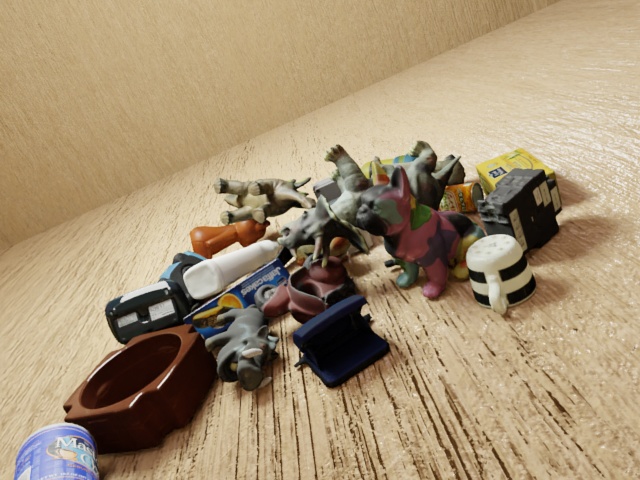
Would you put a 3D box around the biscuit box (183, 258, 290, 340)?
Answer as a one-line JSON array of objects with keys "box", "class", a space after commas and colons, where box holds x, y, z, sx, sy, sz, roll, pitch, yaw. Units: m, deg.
[{"box": [-0.141, 0.114, 0.967, 0.203, 0.063, 0.059, -33, -10, -11], "class": "biscuit box"}]

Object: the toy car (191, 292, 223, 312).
[{"box": [-0.174, 0.121, 1.047, 0.202, 0.053, 0.089, -25, 24, -4], "class": "toy car"}]

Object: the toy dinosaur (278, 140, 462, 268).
[{"box": [0.127, -0.069, 0.942, 0.405, 0.192, 0.131, -11, -23, -20], "class": "toy dinosaur"}]

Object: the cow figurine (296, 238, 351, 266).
[{"box": [-0.002, -0.003, 1.049, 0.085, 0.127, 0.195, -35, 21, -19], "class": "cow figurine"}]

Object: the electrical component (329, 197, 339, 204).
[{"box": [0.050, -0.070, 1.162, 0.048, 0.119, 0.075, -27, 24, -7], "class": "electrical component"}]

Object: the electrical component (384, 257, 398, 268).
[{"box": [0.164, 0.009, 0.952, 0.102, 0.045, 0.078, -15, 21, 24], "class": "electrical component"}]

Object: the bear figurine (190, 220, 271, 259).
[{"box": [-0.215, 0.006, 1.316, 0.196, 0.131, 0.120, -11, 18, -16], "class": "bear figurine"}]

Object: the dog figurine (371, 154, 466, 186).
[{"box": [0.207, -0.100, 1.119, 0.191, 0.121, 0.172, 0, 61, 14], "class": "dog figurine"}]

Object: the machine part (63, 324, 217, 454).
[{"box": [-0.275, 0.232, 0.844, 0.201, 0.087, 0.201, -16, 24, 22], "class": "machine part"}]

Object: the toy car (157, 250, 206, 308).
[{"box": [-0.288, 0.106, 1.142, 0.102, 0.109, 0.162, -62, 2, 38], "class": "toy car"}]

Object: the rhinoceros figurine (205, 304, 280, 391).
[{"box": [-0.116, 0.171, 0.847, 0.112, 0.073, 0.190, -13, 19, 0], "class": "rhinoceros figurine"}]

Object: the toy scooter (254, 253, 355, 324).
[{"box": [-0.005, 0.091, 0.896, 0.184, 0.075, 0.135, -27, 38, -36], "class": "toy scooter"}]

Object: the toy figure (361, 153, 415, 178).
[{"box": [0.181, -0.161, 1.278, 0.180, 0.089, 0.082, -14, 16, 33], "class": "toy figure"}]

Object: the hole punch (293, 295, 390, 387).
[{"box": [0.020, 0.130, 0.766, 0.142, 0.092, 0.116, -33, 19, -14], "class": "hole punch"}]

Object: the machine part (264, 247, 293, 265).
[{"box": [-0.066, 0.018, 1.157, 0.039, 0.084, 0.139, 19, 51, 26], "class": "machine part"}]

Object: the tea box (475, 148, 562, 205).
[{"box": [0.357, -0.103, 0.980, 0.098, 0.068, 0.170, -21, 22, 8], "class": "tea box"}]

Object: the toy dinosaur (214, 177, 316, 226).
[{"box": [-0.138, -0.094, 1.236, 0.198, 0.105, 0.472, -8, 12, -37], "class": "toy dinosaur"}]

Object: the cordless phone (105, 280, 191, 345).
[{"box": [-0.317, 0.156, 1.037, 0.147, 0.089, 0.184, -21, -19, -9], "class": "cordless phone"}]

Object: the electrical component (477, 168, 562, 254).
[{"box": [0.310, -0.043, 0.821, 0.134, 0.114, 0.058, -34, 27, -25], "class": "electrical component"}]

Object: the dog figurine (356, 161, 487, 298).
[{"box": [0.154, -0.030, 0.820, 0.191, 0.219, 0.109, -31, 25, -14], "class": "dog figurine"}]
